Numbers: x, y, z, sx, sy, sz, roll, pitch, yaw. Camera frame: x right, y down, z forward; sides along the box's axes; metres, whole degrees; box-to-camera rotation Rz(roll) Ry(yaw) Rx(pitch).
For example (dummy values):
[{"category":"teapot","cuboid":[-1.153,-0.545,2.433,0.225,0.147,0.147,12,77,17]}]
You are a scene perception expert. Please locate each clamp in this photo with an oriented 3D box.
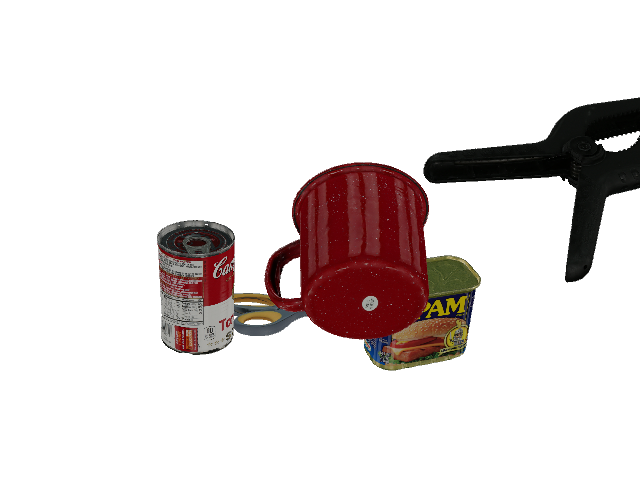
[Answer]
[{"category":"clamp","cuboid":[0.211,-0.053,0.845,0.209,0.036,0.165,-25,49,-19]}]

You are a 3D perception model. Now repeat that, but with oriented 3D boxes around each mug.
[{"category":"mug","cuboid":[0.016,0.013,0.699,0.117,0.081,0.093,-16,-44,16]}]

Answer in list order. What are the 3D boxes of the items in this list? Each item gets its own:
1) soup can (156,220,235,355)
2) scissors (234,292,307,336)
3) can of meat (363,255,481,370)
[{"category":"soup can","cuboid":[-0.110,0.042,0.949,0.068,0.102,0.068,2,26,-1]},{"category":"scissors","cuboid":[-0.014,0.084,1.194,0.201,0.016,0.096,4,23,-1]},{"category":"can of meat","cuboid":[0.092,0.068,0.992,0.102,0.084,0.057,-8,33,-19]}]
